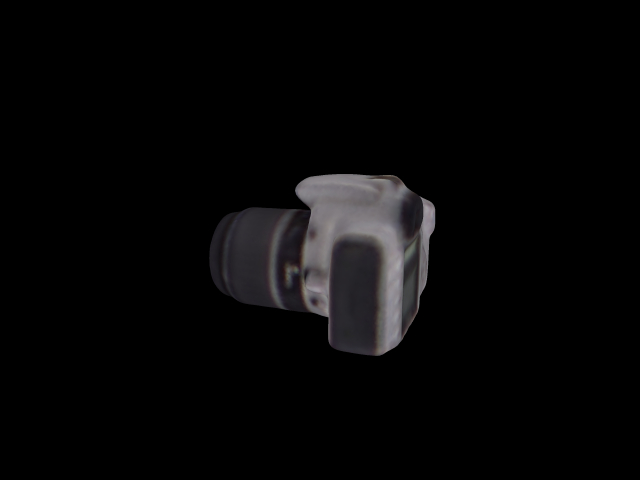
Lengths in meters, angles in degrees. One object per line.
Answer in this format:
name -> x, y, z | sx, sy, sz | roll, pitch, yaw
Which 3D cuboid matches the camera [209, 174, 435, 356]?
camera -> 0.004, 0.001, 0.400 | 0.136, 0.101, 0.143 | 5, 15, 19
